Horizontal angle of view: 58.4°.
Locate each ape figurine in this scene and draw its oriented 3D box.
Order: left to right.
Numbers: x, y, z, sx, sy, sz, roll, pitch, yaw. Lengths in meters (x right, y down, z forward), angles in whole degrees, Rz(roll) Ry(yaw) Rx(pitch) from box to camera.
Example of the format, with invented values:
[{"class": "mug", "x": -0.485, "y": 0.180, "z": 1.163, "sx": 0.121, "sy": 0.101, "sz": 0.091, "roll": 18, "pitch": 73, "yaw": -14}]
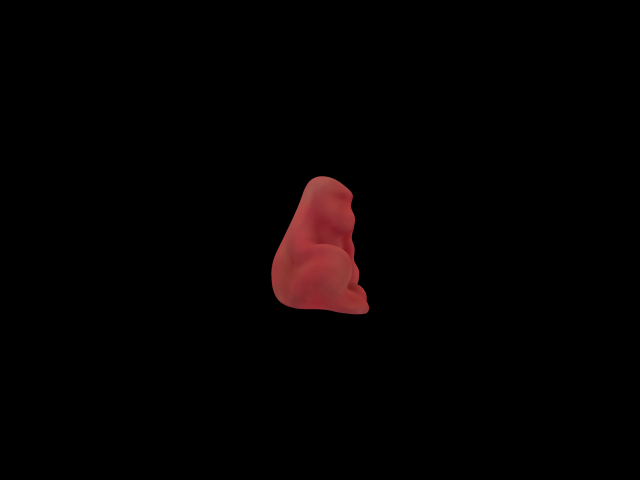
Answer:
[{"class": "ape figurine", "x": 0.004, "y": 0.001, "z": 0.400, "sx": 0.076, "sy": 0.092, "sz": 0.078, "roll": 2, "pitch": 4, "yaw": 27}]
